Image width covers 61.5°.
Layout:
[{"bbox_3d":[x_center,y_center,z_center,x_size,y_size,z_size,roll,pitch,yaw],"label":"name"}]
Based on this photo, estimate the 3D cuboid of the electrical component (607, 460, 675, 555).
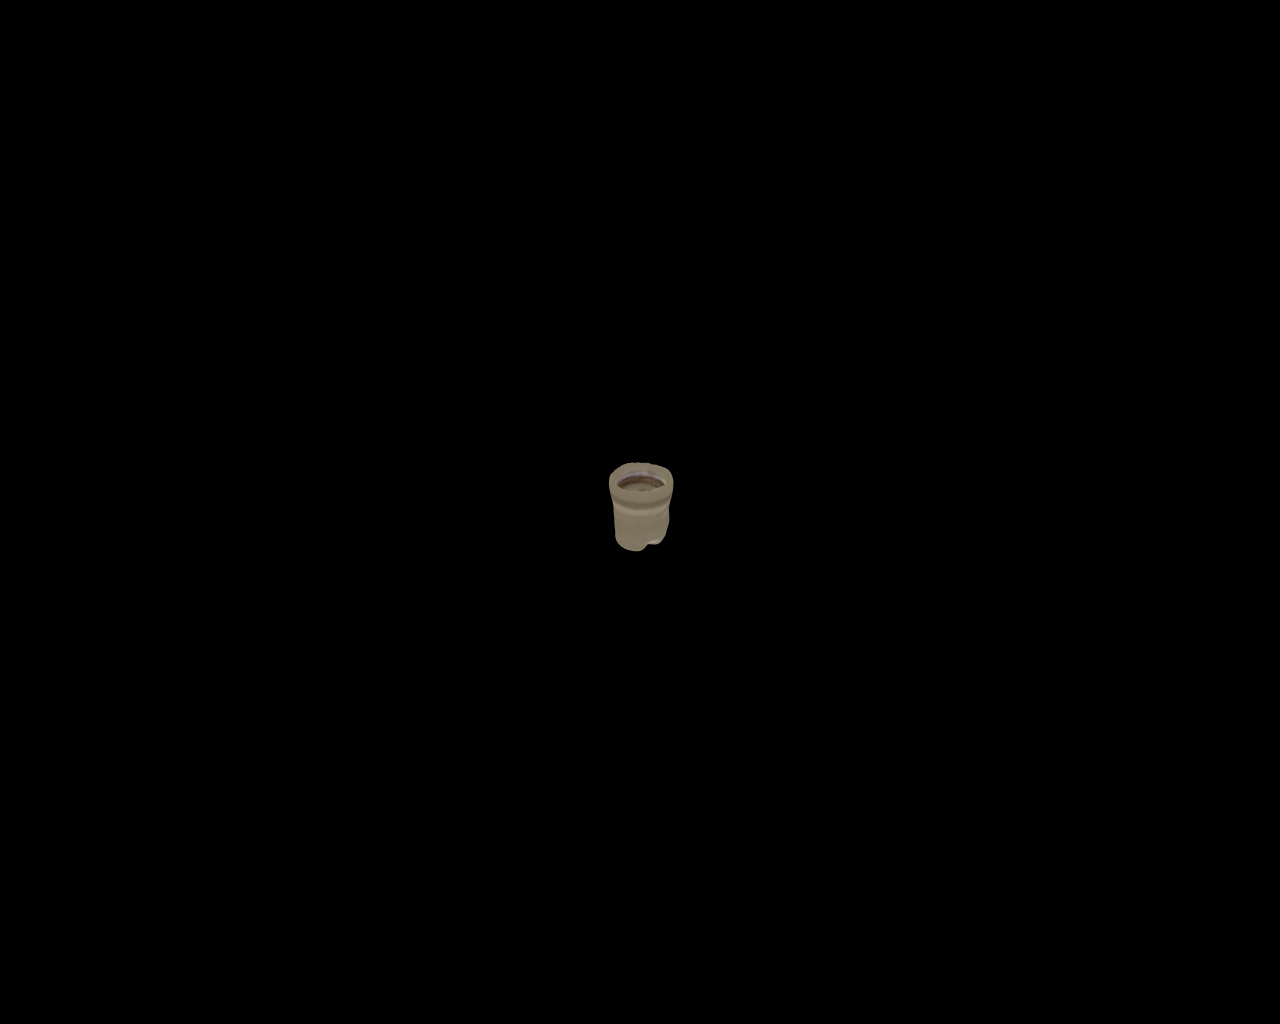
[{"bbox_3d":[0.001,-0.003,0.650,0.040,0.046,0.040,0,31,0],"label":"electrical component"}]
